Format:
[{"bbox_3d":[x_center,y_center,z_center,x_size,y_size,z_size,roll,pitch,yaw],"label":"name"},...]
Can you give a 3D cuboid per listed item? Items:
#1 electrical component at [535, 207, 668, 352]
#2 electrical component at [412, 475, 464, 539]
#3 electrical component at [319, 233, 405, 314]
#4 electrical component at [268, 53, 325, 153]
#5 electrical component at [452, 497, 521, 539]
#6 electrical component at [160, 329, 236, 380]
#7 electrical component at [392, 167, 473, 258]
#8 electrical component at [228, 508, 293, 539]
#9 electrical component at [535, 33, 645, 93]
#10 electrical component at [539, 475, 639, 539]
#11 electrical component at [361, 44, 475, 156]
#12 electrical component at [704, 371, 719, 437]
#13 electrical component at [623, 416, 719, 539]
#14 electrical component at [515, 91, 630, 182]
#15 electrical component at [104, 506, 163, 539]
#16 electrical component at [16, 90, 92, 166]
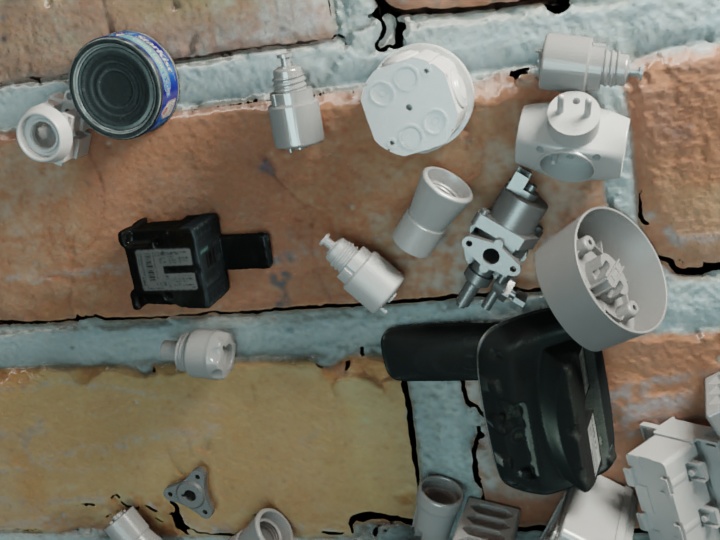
[{"bbox_3d":[0.177,0.008,0.790,0.064,0.099,0.099,-33,97,31],"label":"electrical component"},{"bbox_3d":[0.066,0.207,0.927,0.040,0.040,0.046,17,119,10],"label":"electrical component"},{"bbox_3d":[0.000,0.000,0.870,0.078,0.040,0.040,41,116,0],"label":"electrical component"},{"bbox_3d":[-0.052,-0.129,0.838,0.040,0.040,0.078,-4,108,18],"label":"electrical component"},{"bbox_3d":[0.101,0.249,0.906,0.047,0.083,0.075,11,112,13],"label":"electrical component"},{"bbox_3d":[-0.143,0.072,0.938,0.062,0.043,0.043,4,111,17],"label":"electrical component"},{"bbox_3d":[0.054,-0.042,0.838,0.044,0.044,0.065,33,120,3],"label":"electrical component"},{"bbox_3d":[-0.099,0.254,0.994,0.065,0.044,0.044,-39,95,30],"label":"electrical component"},{"bbox_3d":[0.162,-0.145,0.767,0.078,0.040,0.040,9,112,13],"label":"electrical component"},{"bbox_3d":[0.173,0.232,0.866,0.056,0.109,0.108,26,115,10],"label":"electrical component"},{"bbox_3d":[0.042,-0.126,0.804,0.080,0.051,0.080,6,111,15],"label":"electrical component"},{"bbox_3d":[0.299,0.115,0.807,0.047,0.065,0.076,-33,97,24],"label":"electrical component"},{"bbox_3d":[0.255,0.186,0.841,0.079,0.063,0.121,6,118,59],"label":"electrical component"},{"bbox_3d":[0.152,-0.101,0.770,0.077,0.079,0.044,10,67,13],"label":"electrical component"},{"bbox_3d":[-0.213,0.260,1.031,0.044,0.044,0.065,-39,90,25],"label":"electrical component"},{"bbox_3d":[-0.253,-0.116,0.895,0.048,0.055,0.066,22,114,8],"label":"electrical component"}]
